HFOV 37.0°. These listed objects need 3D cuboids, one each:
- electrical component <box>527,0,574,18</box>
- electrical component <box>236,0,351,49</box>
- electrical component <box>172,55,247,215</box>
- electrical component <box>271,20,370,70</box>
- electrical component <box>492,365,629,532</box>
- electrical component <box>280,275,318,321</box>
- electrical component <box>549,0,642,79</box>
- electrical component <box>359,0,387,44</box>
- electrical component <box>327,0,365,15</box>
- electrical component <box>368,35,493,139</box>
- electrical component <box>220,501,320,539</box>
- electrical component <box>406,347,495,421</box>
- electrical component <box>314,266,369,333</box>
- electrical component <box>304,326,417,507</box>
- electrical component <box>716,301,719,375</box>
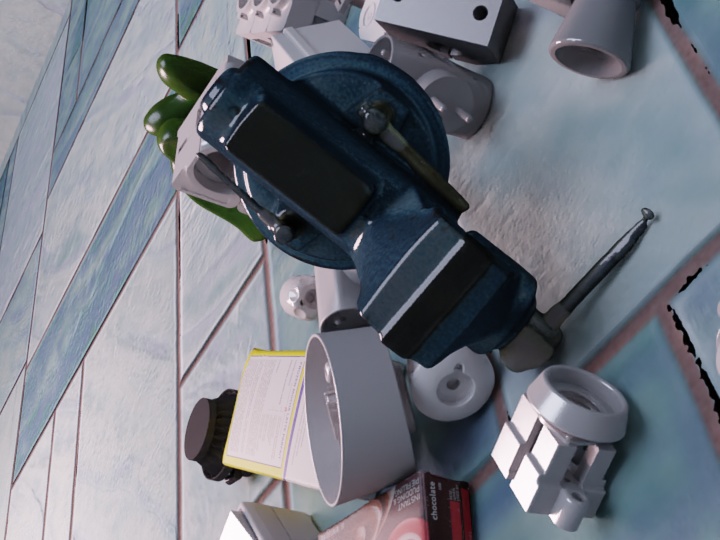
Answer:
[{"bbox_3d":[0.107,-0.193,0.613,0.043,0.077,0.079,26,97,65],"label":"electrical component"},{"bbox_3d":[-0.064,-0.260,1.021,0.150,0.062,0.089,24,96,65],"label":"electrical component"},{"bbox_3d":[-0.046,-0.075,0.762,0.089,0.150,0.061,-44,35,45],"label":"electrical component"},{"bbox_3d":[-0.027,-0.142,0.839,0.113,0.057,0.078,-123,22,-58],"label":"electrical component"},{"bbox_3d":[0.095,0.078,0.501,0.066,0.048,0.055,-119,44,-58],"label":"electrical component"},{"bbox_3d":[-0.047,0.020,0.840,0.061,0.035,0.035,7,80,67],"label":"electrical component"},{"bbox_3d":[0.131,-0.141,0.574,0.044,0.044,0.065,1,71,64],"label":"electrical component"},{"bbox_3d":[0.039,-0.189,0.779,0.080,0.051,0.080,-43,38,46],"label":"electrical component"},{"bbox_3d":[-0.002,-0.239,0.880,0.042,0.064,0.081,-58,28,28],"label":"electrical component"},{"bbox_3d":[0.047,-0.110,0.680,0.043,0.077,0.079,-64,27,17],"label":"electrical component"},{"bbox_3d":[-0.057,0.203,0.710,0.096,0.061,0.061,36,107,64],"label":"electrical component"},{"bbox_3d":[0.047,0.053,0.617,0.048,0.048,0.062,-64,19,18],"label":"electrical component"},{"bbox_3d":[0.000,0.000,0.745,0.079,0.044,0.077,-50,33,38],"label":"electrical component"},{"bbox_3d":[-0.003,0.082,0.622,0.099,0.064,0.099,167,90,-88],"label":"electrical component"},{"bbox_3d":[0.156,0.030,0.409,0.048,0.048,0.062,-60,21,26],"label":"electrical component"}]
